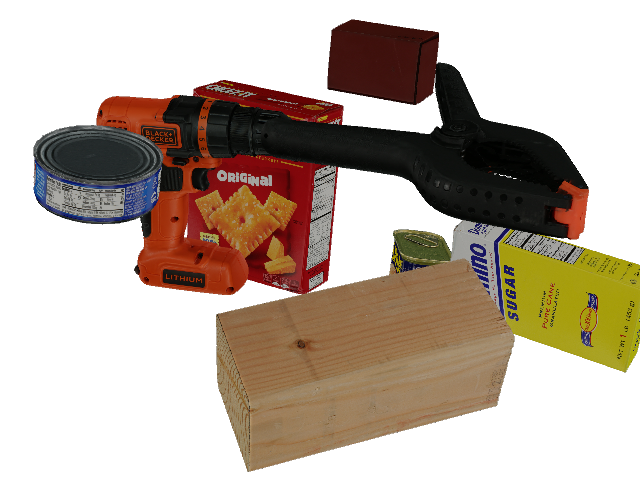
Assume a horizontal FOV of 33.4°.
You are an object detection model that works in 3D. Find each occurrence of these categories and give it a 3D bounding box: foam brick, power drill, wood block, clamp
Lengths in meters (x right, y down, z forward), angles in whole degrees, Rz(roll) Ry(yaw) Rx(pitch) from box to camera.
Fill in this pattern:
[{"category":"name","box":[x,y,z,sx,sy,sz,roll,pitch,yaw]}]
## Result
[{"category":"foam brick","box":[0.051,-0.145,0.866,0.078,0.051,0.052,13,24,20]},{"category":"power drill","box":[-0.108,-0.043,0.984,0.184,0.188,0.057,7,30,14]},{"category":"wood block","box":[0.031,0.092,0.819,0.205,0.090,0.091,-12,46,-15]},{"category":"clamp","box":[0.073,-0.052,0.658,0.164,0.036,0.210,-19,36,-24]}]

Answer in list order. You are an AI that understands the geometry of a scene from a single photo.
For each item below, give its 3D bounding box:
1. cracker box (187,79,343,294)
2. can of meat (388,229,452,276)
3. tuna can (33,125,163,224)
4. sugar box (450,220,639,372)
[{"category":"cracker box","box":[-0.068,-0.061,1.219,0.164,0.214,0.072,16,24,25]},{"category":"can of meat","box":[0.103,0.043,1.148,0.057,0.084,0.102,6,17,-5]},{"category":"tuna can","box":[-0.150,-0.045,0.722,0.086,0.034,0.086,7,29,-4]},{"category":"sugar box","box":[0.202,0.045,0.960,0.176,0.093,0.048,16,34,23]}]
